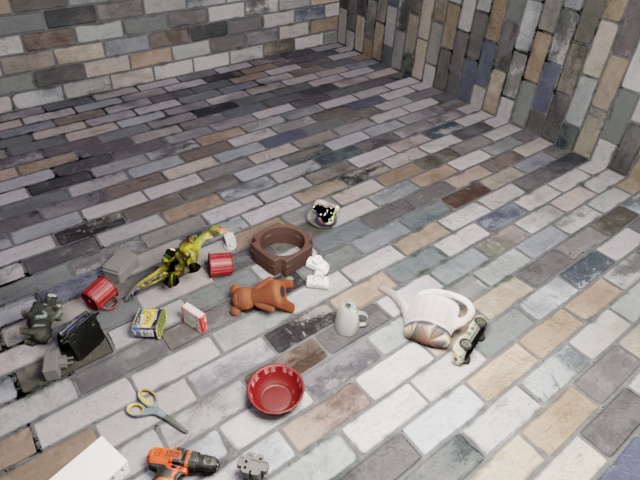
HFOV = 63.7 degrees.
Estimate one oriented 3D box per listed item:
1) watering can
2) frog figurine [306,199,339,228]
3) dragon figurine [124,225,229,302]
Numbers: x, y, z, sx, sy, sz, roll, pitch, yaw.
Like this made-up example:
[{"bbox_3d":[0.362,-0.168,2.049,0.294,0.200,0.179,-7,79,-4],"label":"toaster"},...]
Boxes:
[{"bbox_3d":[0.332,0.242,1.710,0.348,0.102,0.229,5,39,26],"label":"watering can"},{"bbox_3d":[0.007,-0.108,2.141,0.138,0.122,0.159,-18,6,-12],"label":"frog figurine"},{"bbox_3d":[-0.511,0.066,1.851,0.410,0.121,0.245,-32,13,-1],"label":"dragon figurine"}]
